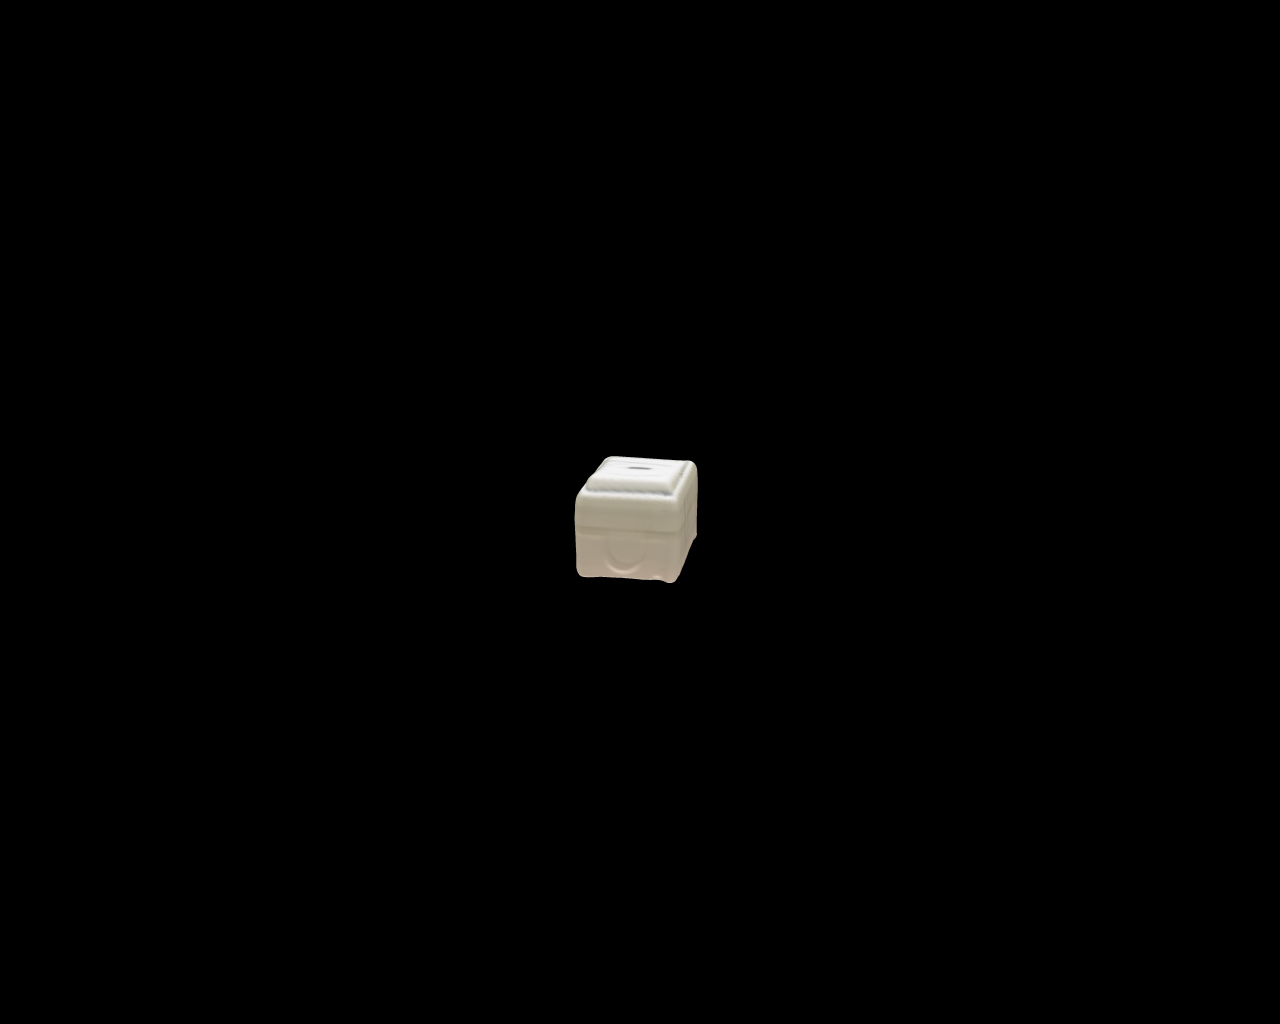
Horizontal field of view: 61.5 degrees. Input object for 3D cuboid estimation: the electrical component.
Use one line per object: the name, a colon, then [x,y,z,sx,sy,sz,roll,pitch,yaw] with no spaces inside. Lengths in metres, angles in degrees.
electrical component: [0.001,-0.003,0.650,0.062,0.061,0.096,4,21,11]
